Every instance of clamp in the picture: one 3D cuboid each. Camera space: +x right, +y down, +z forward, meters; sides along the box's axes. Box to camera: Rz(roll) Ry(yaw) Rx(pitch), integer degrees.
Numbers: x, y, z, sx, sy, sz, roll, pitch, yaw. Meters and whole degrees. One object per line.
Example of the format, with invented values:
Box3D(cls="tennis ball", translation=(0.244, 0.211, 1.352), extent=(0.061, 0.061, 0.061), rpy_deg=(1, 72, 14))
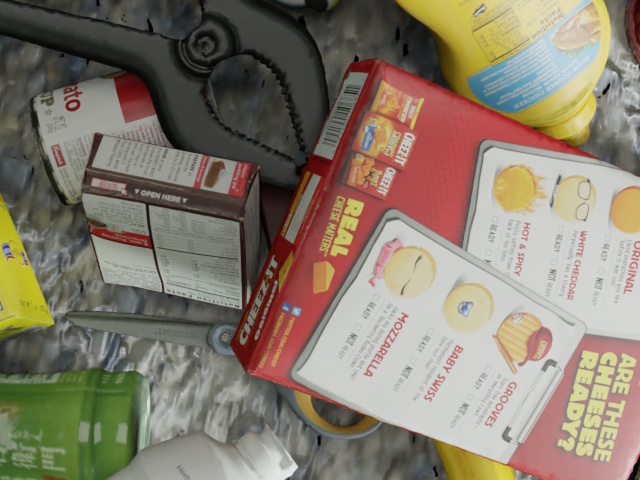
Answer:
Box3D(cls="clamp", translation=(-0.057, -0.113, 0.564), extent=(0.210, 0.036, 0.164), rpy_deg=(42, 93, -10))

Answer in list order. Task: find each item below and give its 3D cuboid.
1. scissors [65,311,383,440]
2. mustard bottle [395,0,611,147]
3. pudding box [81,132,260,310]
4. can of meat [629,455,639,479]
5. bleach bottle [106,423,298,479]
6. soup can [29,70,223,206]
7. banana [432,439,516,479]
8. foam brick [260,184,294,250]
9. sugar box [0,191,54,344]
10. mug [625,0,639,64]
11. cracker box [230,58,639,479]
Box3D(cls="scissors", translation=(-0.046, 0.077, 0.629), extent=(0.201, 0.016, 0.096), rpy_deg=(-7, 78, -3))
Box3D(cls="mustard bottle", translation=(0.108, -0.119, 0.594), extent=(0.096, 0.058, 0.191), rpy_deg=(-35, 128, 8))
Box3D(cls="pudding box", translation=(-0.080, -0.007, 0.589), extent=(0.090, 0.113, 0.039), rpy_deg=(11, 63, 2))
Box3D(cls="can of meat", translation=(0.195, 0.114, 0.597), extent=(0.057, 0.084, 0.102), rpy_deg=(19, 83, 1))
Box3D(cls="bleach bottle", translation=(-0.114, 0.186, 0.532), extent=(0.250, 0.068, 0.102), rpy_deg=(-37, 87, -8))
Box3D(cls="soup can", translation=(-0.108, -0.065, 0.620), extent=(0.102, 0.068, 0.068), rpy_deg=(-17, 84, -3))
Box3D(cls="banana", translation=(0.082, 0.163, 0.613), extent=(0.069, 0.037, 0.198), rpy_deg=(-12, 84, 0))
Box3D(cls="foam brick", translation=(-0.004, 0.001, 0.615), extent=(0.053, 0.051, 0.078), rpy_deg=(-13, 71, -5))
Box3D(cls="sugar box", translation=(-0.208, -0.028, 0.601), extent=(0.048, 0.093, 0.176), rpy_deg=(-21, 84, -5))
Box3D(cls="mug", translation=(0.241, -0.152, 0.631), extent=(0.093, 0.081, 0.117), rpy_deg=(14, 83, 0))
Box3D(cls="cracker box", translation=(0.083, 0.023, 0.555), extent=(0.213, 0.072, 0.164), rpy_deg=(21, 93, -15))
